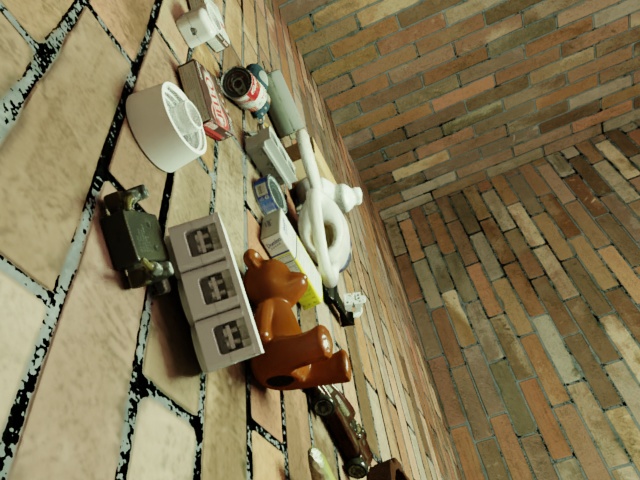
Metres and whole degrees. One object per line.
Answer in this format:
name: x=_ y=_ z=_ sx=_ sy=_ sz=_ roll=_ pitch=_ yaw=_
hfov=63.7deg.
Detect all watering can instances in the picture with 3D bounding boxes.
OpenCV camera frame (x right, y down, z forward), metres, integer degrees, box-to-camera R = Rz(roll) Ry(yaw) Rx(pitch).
watering can: x=0.004 y=-0.058 z=1.151 sx=0.221 sy=0.104 sz=0.353 roll=61 pitch=19 yaw=-70

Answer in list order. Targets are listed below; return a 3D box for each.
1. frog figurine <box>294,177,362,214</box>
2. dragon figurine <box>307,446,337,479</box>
frog figurine: x=0.020 y=-0.116 z=1.290 sx=0.135 sy=0.159 sz=0.125 roll=49 pitch=21 yaw=-61
dragon figurine: x=0.067 y=0.471 z=0.598 sx=0.406 sy=0.121 sz=0.247 roll=55 pitch=23 yaw=-15
